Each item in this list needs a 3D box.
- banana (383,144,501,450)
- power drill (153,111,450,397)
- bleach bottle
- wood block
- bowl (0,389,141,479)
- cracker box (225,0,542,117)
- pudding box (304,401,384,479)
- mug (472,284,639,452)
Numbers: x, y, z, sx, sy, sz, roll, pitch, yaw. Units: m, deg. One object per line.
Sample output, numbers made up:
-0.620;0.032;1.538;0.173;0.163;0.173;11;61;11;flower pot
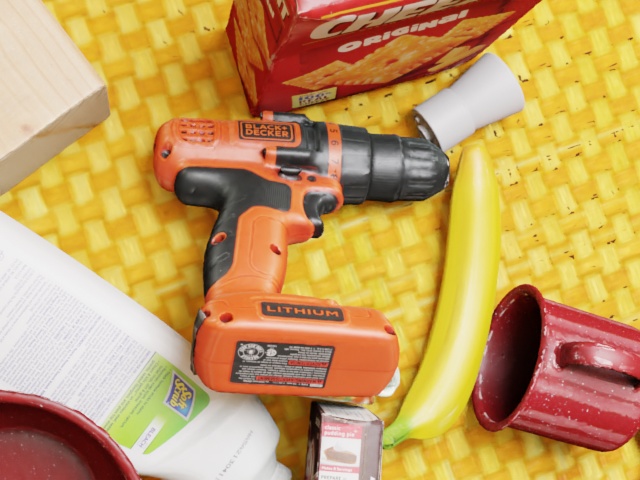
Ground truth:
0.085;0.041;0.664;0.037;0.069;0.198;10;75;25;banana
-0.004;0.001;0.608;0.184;0.057;0.187;2;43;-8;power drill
-0.124;0.089;0.627;0.250;0.068;0.102;37;88;-8;bleach bottle
-0.220;-0.136;0.613;0.090;0.091;0.206;-38;92;-10;wood block
-0.168;0.152;0.577;0.162;0.055;0.162;0;98;-3;bowl
0.040;-0.138;0.592;0.164;0.214;0.072;-16;88;-10;cracker box
0.011;0.142;0.618;0.039;0.113;0.090;4;84;-5;pudding box
0.154;0.079;0.647;0.081;0.117;0.093;17;70;-13;mug
